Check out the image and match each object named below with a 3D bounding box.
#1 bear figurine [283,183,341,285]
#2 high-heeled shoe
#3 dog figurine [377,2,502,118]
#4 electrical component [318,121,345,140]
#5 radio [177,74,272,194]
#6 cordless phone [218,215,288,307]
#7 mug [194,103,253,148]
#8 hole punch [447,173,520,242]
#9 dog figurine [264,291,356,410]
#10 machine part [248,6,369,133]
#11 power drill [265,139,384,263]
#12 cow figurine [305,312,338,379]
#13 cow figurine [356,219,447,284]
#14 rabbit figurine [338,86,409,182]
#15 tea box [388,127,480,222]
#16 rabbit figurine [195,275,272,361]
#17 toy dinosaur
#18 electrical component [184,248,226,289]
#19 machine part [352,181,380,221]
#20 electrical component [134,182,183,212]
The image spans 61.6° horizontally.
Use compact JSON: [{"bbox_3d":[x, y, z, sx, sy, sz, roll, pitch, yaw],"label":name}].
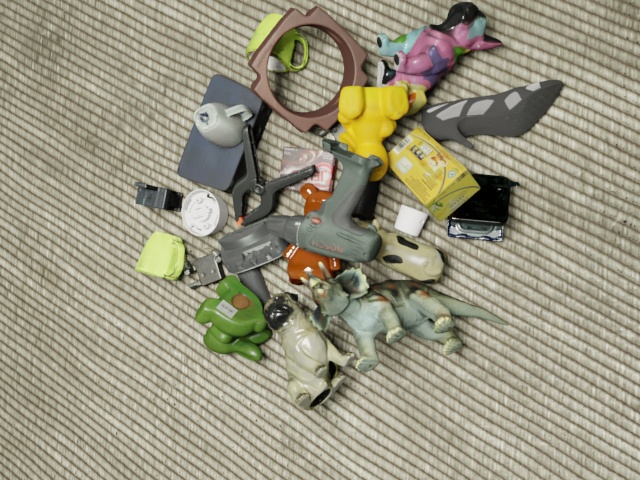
[{"bbox_3d":[-0.002,-0.004,1.078,0.120,0.131,0.196,9,75,13],"label":"bear figurine"},{"bbox_3d":[0.321,-0.257,1.025,0.249,0.086,0.145,-31,50,-5],"label":"high-heeled shoe"},{"bbox_3d":[0.226,-0.341,1.018,0.219,0.191,0.109,-17,45,-10],"label":"dog figurine"},{"bbox_3d":[0.046,-0.223,1.104,0.094,0.021,0.063,-27,82,12],"label":"electrical component"},{"bbox_3d":[-0.201,-0.219,1.143,0.131,0.073,0.229,23,97,13],"label":"radio"},{"bbox_3d":[-0.120,0.055,1.124,0.147,0.089,0.184,-21,95,13],"label":"cordless phone"},{"bbox_3d":[-0.189,-0.230,1.046,0.110,0.107,0.080,-18,88,16],"label":"mug"},{"bbox_3d":[0.297,-0.060,1.014,0.142,0.092,0.116,5,62,17],"label":"hole punch"},{"bbox_3d":[-0.046,0.212,1.028,0.191,0.121,0.172,43,116,31],"label":"dog figurine"},{"bbox_3d":[-0.024,-0.328,1.047,0.201,0.087,0.201,36,100,-22],"label":"machine part"},{"bbox_3d":[0.013,-0.070,0.954,0.232,0.086,0.207,24,103,25],"label":"power drill"},{"bbox_3d":[-0.019,0.207,1.090,0.098,0.068,0.167,-10,89,10],"label":"cow figurine"},{"bbox_3d":[0.143,0.023,1.022,0.195,0.127,0.085,24,92,12],"label":"cow figurine"},{"bbox_3d":[0.085,-0.195,1.005,0.122,0.162,0.173,-7,96,-14],"label":"rabbit figurine"},{"bbox_3d":[0.203,-0.124,0.996,0.098,0.068,0.170,-41,45,12],"label":"tea box"},{"bbox_3d":[-0.177,0.178,1.114,0.159,0.121,0.170,28,133,-4],"label":"rabbit figurine"},{"bbox_3d":[0.142,0.125,0.998,0.192,0.405,0.131,61,138,41],"label":"toy dinosaur"},{"bbox_3d":[-0.248,0.059,1.163,0.102,0.045,0.078,-15,84,14],"label":"electrical component"},{"bbox_3d":[0.090,-0.108,1.084,0.084,0.039,0.138,2,88,6],"label":"machine part"},{"bbox_3d":[-0.355,-0.093,1.156,0.075,0.119,0.047,11,92,12],"label":"electrical component"}]
